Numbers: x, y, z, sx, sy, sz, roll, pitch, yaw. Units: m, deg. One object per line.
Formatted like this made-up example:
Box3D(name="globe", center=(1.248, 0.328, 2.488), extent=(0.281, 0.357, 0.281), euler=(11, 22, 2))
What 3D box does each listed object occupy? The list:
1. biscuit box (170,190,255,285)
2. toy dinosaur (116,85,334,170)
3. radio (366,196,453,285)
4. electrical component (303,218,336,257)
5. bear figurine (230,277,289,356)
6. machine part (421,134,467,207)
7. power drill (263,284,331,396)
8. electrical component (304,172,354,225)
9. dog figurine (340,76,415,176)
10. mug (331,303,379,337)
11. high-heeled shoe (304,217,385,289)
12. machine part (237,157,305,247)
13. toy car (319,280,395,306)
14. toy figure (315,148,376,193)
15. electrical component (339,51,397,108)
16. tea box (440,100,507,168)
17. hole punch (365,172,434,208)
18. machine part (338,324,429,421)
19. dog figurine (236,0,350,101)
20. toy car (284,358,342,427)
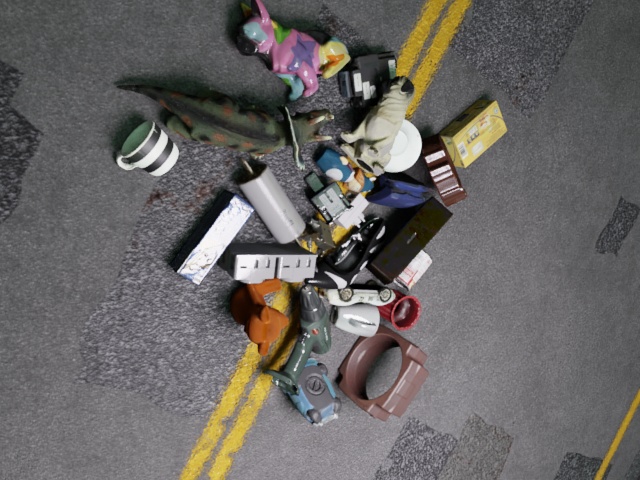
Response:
Box3D(name="biscuit box", center=(-0.224, -0.007, 1.121), extent=(0.059, 0.063, 0.202), euler=(39, 83, -32))
Box3D(name="toy dinosaur", center=(-0.164, -0.221, 1.023), extent=(0.405, 0.192, 0.131), euler=(4, 99, -31))
Box3D(name="radio", center=(0.214, 0.006, 1.317), extent=(0.073, 0.131, 0.229), euler=(44, 80, 5))
Box3D(name="electrical component", center=(-0.002, -0.004, 1.242), extent=(0.102, 0.045, 0.078), euler=(16, 55, -64))
Box3D(name="bear figurine", center=(-0.114, 0.158, 1.149), extent=(0.132, 0.196, 0.120), euler=(-6, 103, -29))
Box3D(name="machine part", center=(0.302, -0.173, 1.316), extent=(0.056, 0.179, 0.179), euler=(-23, 120, 19))
Box3D(name="power drill", center=(-0.047, 0.233, 1.221), extent=(0.231, 0.086, 0.207), euler=(70, 38, -52))
Box3D(name="electrical component", center=(0.014, -0.100, 1.214), extent=(0.075, 0.048, 0.119), euler=(-33, 97, -7))
Box3D(name="dog figurine", center=(0.148, -0.254, 1.207), extent=(0.121, 0.172, 0.190), euler=(37, 80, 9))
Box3D(name="mug", center=(0.086, 0.199, 1.331), extent=(0.107, 0.110, 0.080), euler=(11, 103, -18))
Box3D(name="high-heeled shoe", center=(0.067, 0.027, 1.259), extent=(0.249, 0.086, 0.145), euler=(-18, 135, -50))
Box3D(name="machine part", center=(-0.103, -0.077, 1.161), extent=(0.079, 0.079, 0.243), euler=(-39, 118, -15))
Box3D(name="toy car", center=(0.094, 0.132, 1.330), extent=(0.201, 0.074, 0.056), euler=(5, 100, -30))
Box3D(name="toy figure", center=(0.059, -0.152, 1.237), extent=(0.154, 0.064, 0.058), euler=(33, 82, -21))
Box3D(name="electrical component", center=(0.110, -0.362, 1.218), extent=(0.134, 0.058, 0.114), euler=(-16, 109, -25))
Box3D(name="tea box", center=(0.395, -0.276, 1.394), extent=(0.169, 0.068, 0.098), euler=(-39, 119, -16))
Box3D(name="hole punch", center=(0.185, -0.114, 1.297), extent=(0.142, 0.116, 0.092), euler=(12, 105, -31))
Box3D(name="machine part", center=(0.158, 0.330, 1.344), extent=(0.087, 0.202, 0.201), euler=(38, 83, -35))
Box3D(name="dog figurine", center=(-0.064, -0.402, 1.083), extent=(0.191, 0.109, 0.219), euler=(-45, 117, -11))
Box3D(name="toy car", center=(-0.022, 0.378, 1.309), extent=(0.109, 0.162, 0.103), euler=(-20, 157, -31))
